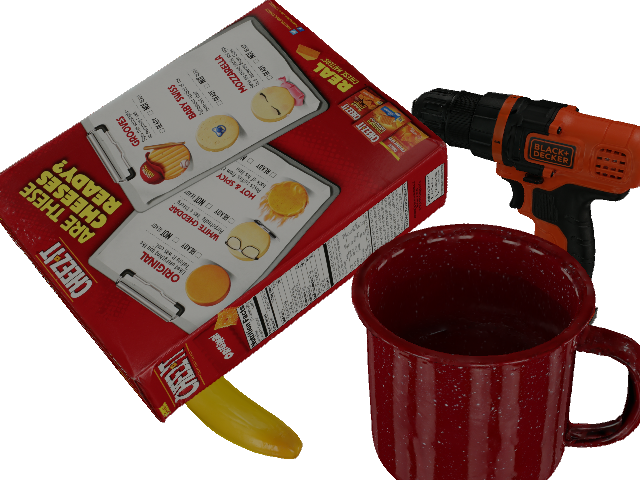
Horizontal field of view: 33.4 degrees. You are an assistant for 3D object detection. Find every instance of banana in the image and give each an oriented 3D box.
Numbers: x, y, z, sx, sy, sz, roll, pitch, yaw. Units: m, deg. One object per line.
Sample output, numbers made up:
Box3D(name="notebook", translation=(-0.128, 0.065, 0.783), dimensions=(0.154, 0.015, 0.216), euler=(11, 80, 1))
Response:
Box3D(name="banana", translation=(-0.081, 0.114, 0.847), dimensions=(0.069, 0.037, 0.198), euler=(-9, 28, -21))

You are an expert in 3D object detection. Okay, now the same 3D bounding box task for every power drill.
Box3D(name="power drill", translation=(0.151, -0.020, 0.819), dimensions=(0.185, 0.188, 0.057), euler=(17, 34, 26))

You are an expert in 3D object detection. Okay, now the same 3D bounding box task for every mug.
Box3D(name="mug", translation=(0.072, 0.053, 0.428), dimensions=(0.117, 0.081, 0.093), euler=(7, 34, 16))

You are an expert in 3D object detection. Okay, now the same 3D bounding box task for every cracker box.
Box3D(name="cracker box", translation=(-0.058, -0.025, 0.619), dimensions=(0.213, 0.164, 0.072), euler=(-37, -30, -15))
